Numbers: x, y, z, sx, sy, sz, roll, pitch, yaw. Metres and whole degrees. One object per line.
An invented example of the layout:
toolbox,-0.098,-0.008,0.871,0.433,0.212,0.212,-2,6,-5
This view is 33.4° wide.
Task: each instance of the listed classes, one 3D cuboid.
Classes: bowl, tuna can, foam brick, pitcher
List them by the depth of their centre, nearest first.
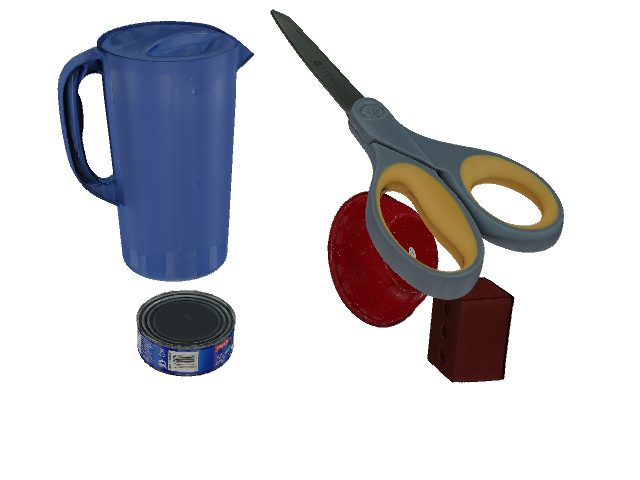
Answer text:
foam brick,0.128,0.076,0.916,0.051,0.078,0.053,-3,18,-20
tuna can,-0.117,0.081,0.932,0.086,0.034,0.086,4,31,-3
pitcher,-0.156,-0.085,1.047,0.149,0.243,0.144,11,28,17
bowl,0.085,0.018,1.230,0.161,0.162,0.055,0,-8,-42

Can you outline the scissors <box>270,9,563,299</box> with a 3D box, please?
scissors,0.044,-0.052,0.498,0.096,0.202,0.016,-5,-44,-15
